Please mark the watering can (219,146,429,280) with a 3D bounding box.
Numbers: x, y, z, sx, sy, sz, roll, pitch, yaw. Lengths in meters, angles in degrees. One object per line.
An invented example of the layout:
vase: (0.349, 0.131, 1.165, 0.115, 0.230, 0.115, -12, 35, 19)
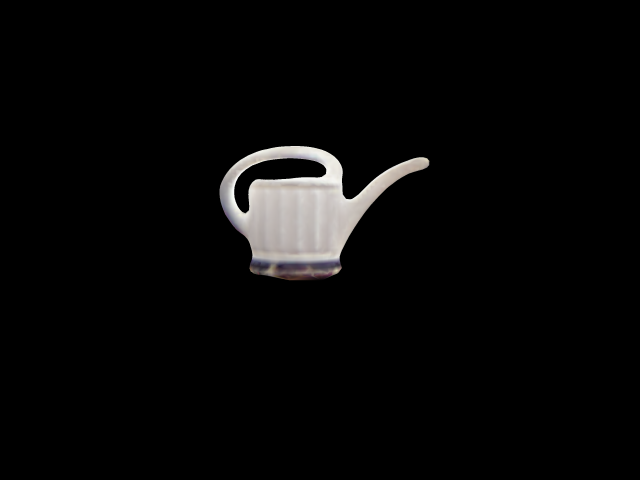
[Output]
watering can: (0.003, -0.043, 0.850, 0.347, 0.223, 0.104, 1, 5, 7)
